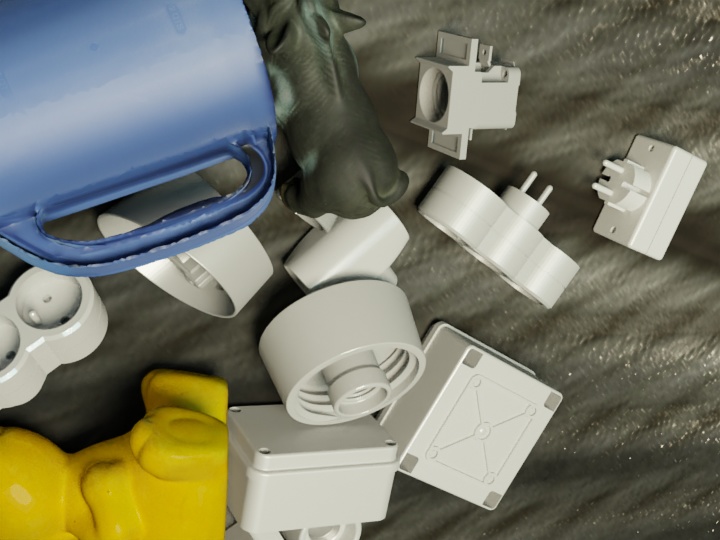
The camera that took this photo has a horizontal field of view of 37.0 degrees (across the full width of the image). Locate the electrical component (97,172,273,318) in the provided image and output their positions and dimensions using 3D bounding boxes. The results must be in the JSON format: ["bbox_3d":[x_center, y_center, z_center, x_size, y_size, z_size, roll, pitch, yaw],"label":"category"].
[{"bbox_3d":[-0.103,-0.014,0.655,0.064,0.099,0.099,-43,122,-15],"label":"electrical component"}]

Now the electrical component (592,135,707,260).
[{"bbox_3d":[0.209,-0.062,0.823,0.076,0.047,0.083,19,99,-31],"label":"electrical component"}]

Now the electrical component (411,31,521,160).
[{"bbox_3d":[0.074,-0.120,0.737,0.064,0.042,0.081,-5,111,-27],"label":"electrical component"}]

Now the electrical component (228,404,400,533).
[{"bbox_3d":[-0.038,0.134,0.751,0.113,0.078,0.057,1,110,-27],"label":"electrical component"}]

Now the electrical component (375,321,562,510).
[{"bbox_3d":[0.079,0.111,0.815,0.109,0.056,0.108,29,94,-32],"label":"electrical component"}]

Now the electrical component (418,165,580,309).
[{"bbox_3d":[0.112,-0.036,0.780,0.138,0.052,0.073,36,90,-32],"label":"electrical component"}]

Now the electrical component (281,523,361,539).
[{"bbox_3d":[-0.031,0.184,0.790,0.055,0.047,0.055,-9,112,-24],"label":"electrical component"}]

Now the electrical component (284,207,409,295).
[{"bbox_3d":[0.000,0.000,0.742,0.077,0.043,0.079,-41,122,-8],"label":"electrical component"}]

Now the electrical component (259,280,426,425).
[{"bbox_3d":[-0.008,0.063,0.722,0.108,0.060,0.108,-16,148,-11],"label":"electrical component"}]

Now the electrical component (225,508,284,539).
[{"bbox_3d":[-0.079,0.231,0.773,0.079,0.063,0.121,-33,120,-13],"label":"electrical component"}]

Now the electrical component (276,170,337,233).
[{"bbox_3d":[-0.019,-0.063,0.712,0.044,0.044,0.065,42,81,-32],"label":"electrical component"}]

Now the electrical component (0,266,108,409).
[{"bbox_3d":[-0.214,0.059,0.650,0.138,0.052,0.073,-39,159,-16],"label":"electrical component"}]
